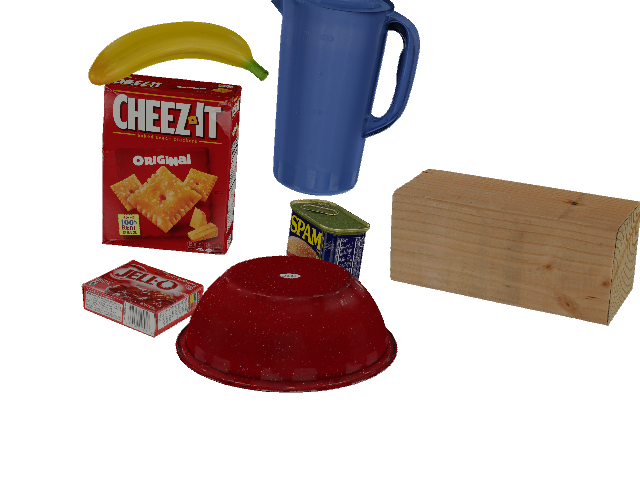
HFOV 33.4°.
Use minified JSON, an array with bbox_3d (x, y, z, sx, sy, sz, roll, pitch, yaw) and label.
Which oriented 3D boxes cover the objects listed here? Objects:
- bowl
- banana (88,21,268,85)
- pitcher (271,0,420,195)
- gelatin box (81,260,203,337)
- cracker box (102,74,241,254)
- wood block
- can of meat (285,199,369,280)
[{"bbox_3d":[-0.023,0.051,0.768,0.162,0.055,0.162,2,17,-1],"label":"bowl"},{"bbox_3d":[-0.147,-0.191,1.077,0.197,0.070,0.037,-9,-38,-31],"label":"banana"},{"bbox_3d":[0.017,-0.180,1.295,0.144,0.243,0.149,-5,28,-25],"label":"pitcher"},{"bbox_3d":[-0.167,0.052,1.003,0.089,0.030,0.073,18,26,26],"label":"gelatin box"},{"bbox_3d":[-0.191,-0.094,1.357,0.164,0.214,0.072,6,22,2],"label":"cracker box"},{"bbox_3d":[0.176,0.001,0.977,0.206,0.090,0.090,11,24,27],"label":"wood block"},{"bbox_3d":[0.004,0.011,1.143,0.057,0.084,0.102,-3,21,-30],"label":"can of meat"}]
